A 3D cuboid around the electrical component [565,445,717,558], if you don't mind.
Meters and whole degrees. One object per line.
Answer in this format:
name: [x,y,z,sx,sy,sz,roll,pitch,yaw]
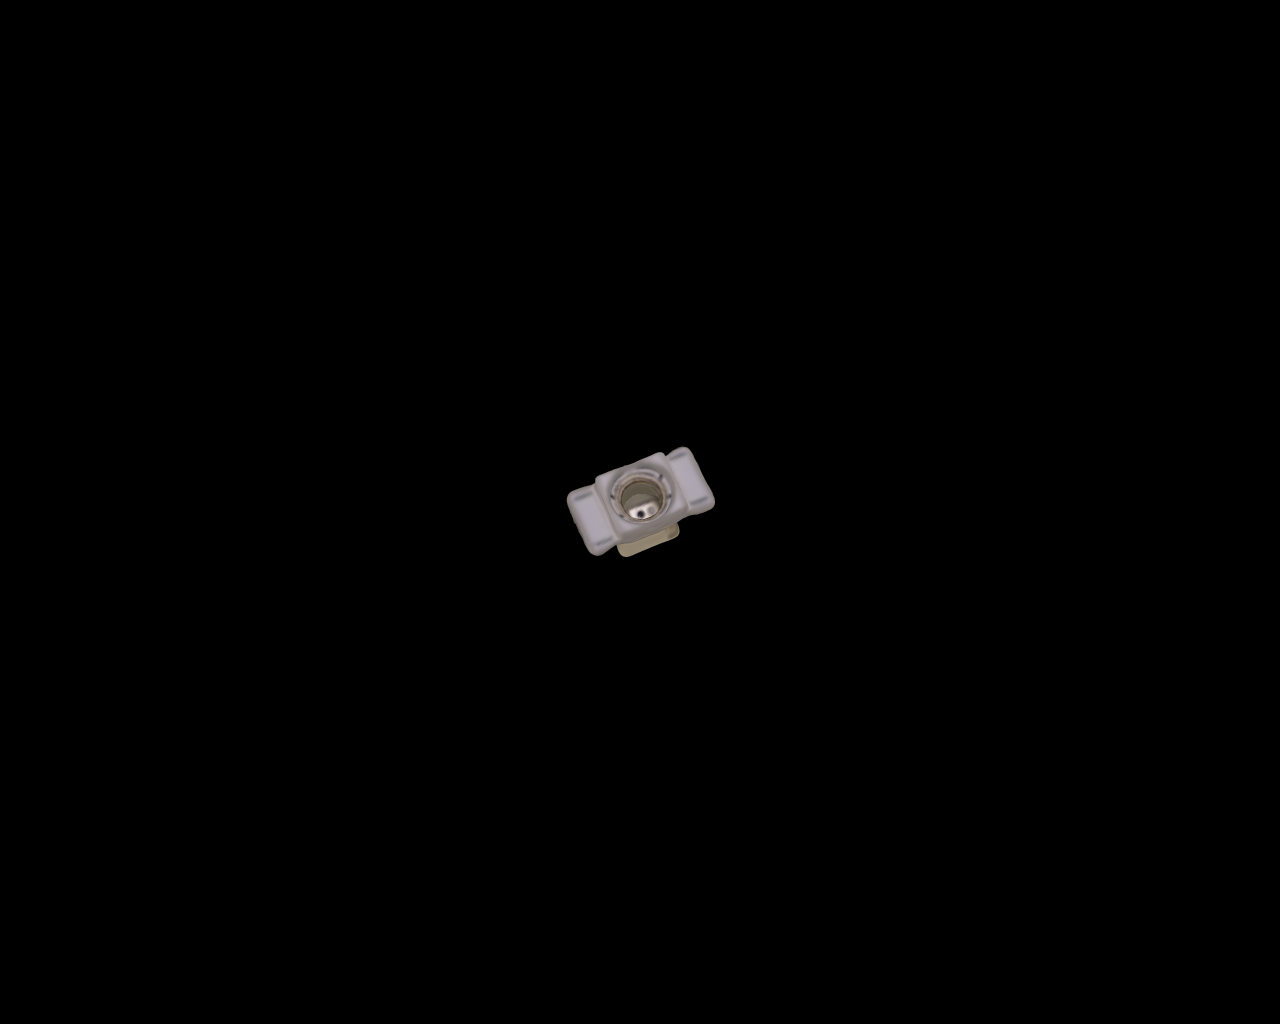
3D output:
electrical component: [0.001,-0.003,0.650,0.081,0.042,0.063,-21,-18,-7]
